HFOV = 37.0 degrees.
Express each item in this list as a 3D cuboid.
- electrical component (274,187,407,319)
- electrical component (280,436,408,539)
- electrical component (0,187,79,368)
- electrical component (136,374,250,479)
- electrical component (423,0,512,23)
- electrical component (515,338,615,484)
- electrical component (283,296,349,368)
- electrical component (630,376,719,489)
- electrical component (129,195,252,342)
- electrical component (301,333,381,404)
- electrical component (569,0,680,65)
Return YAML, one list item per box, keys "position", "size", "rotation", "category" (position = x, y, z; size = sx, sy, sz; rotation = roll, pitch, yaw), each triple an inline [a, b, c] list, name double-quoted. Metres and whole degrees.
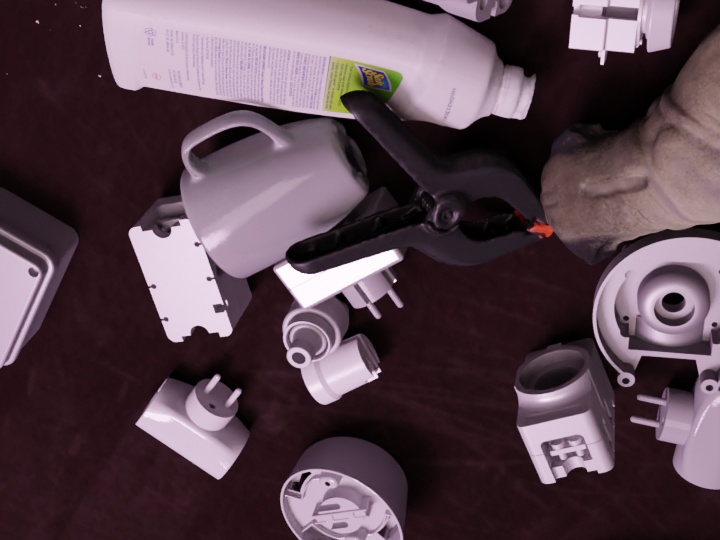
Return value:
- position: [0.000, 0.000, 0.727]
  size: [0.083, 0.047, 0.075]
  rotation: [-28, 109, 25]
  category: "electrical component"
- position: [-0.011, 0.178, 0.816]
  size: [0.099, 0.064, 0.099]
  rotation: [6, 119, 10]
  category: "electrical component"
- position: [-0.267, 0.007, 0.789]
  size: [0.078, 0.057, 0.113]
  rotation: [30, 121, -4]
  category: "electrical component"
- position: [-0.118, 0.109, 0.817]
  size: [0.077, 0.043, 0.079]
  rotation: [35, 120, -7]
  category: "electrical component"
- position: [0.055, -0.176, 0.606]
  size: [0.057, 0.078, 0.058]
  rotation: [24, 124, 24]
  category: "electrical component"
- position: [0.137, 0.089, 0.718]
  size: [0.050, 0.089, 0.055]
  rotation: [-17, 113, 21]
  category: "electrical component"
- position: [-0.034, 0.044, 0.750]
  size: [0.043, 0.062, 0.043]
  rotation: [8, 122, 12]
  category: "electrical component"
- position: [0.226, 0.101, 0.730]
  size: [0.079, 0.043, 0.077]
  rotation: [11, 120, 7]
  category: "electrical component"
- position: [-0.115, -0.004, 0.747]
  size: [0.050, 0.055, 0.089]
  rotation: [-8, 116, 17]
  category: "electrical component"
- position: [-0.013, 0.070, 0.774]
  size: [0.046, 0.040, 0.040]
  rotation: [-25, 110, 19]
  category: "electrical component"
- position: [0.152, -0.149, 0.611]
  size: [0.055, 0.048, 0.066]
  rotation: [9, 120, 17]
  category: "electrical component"
